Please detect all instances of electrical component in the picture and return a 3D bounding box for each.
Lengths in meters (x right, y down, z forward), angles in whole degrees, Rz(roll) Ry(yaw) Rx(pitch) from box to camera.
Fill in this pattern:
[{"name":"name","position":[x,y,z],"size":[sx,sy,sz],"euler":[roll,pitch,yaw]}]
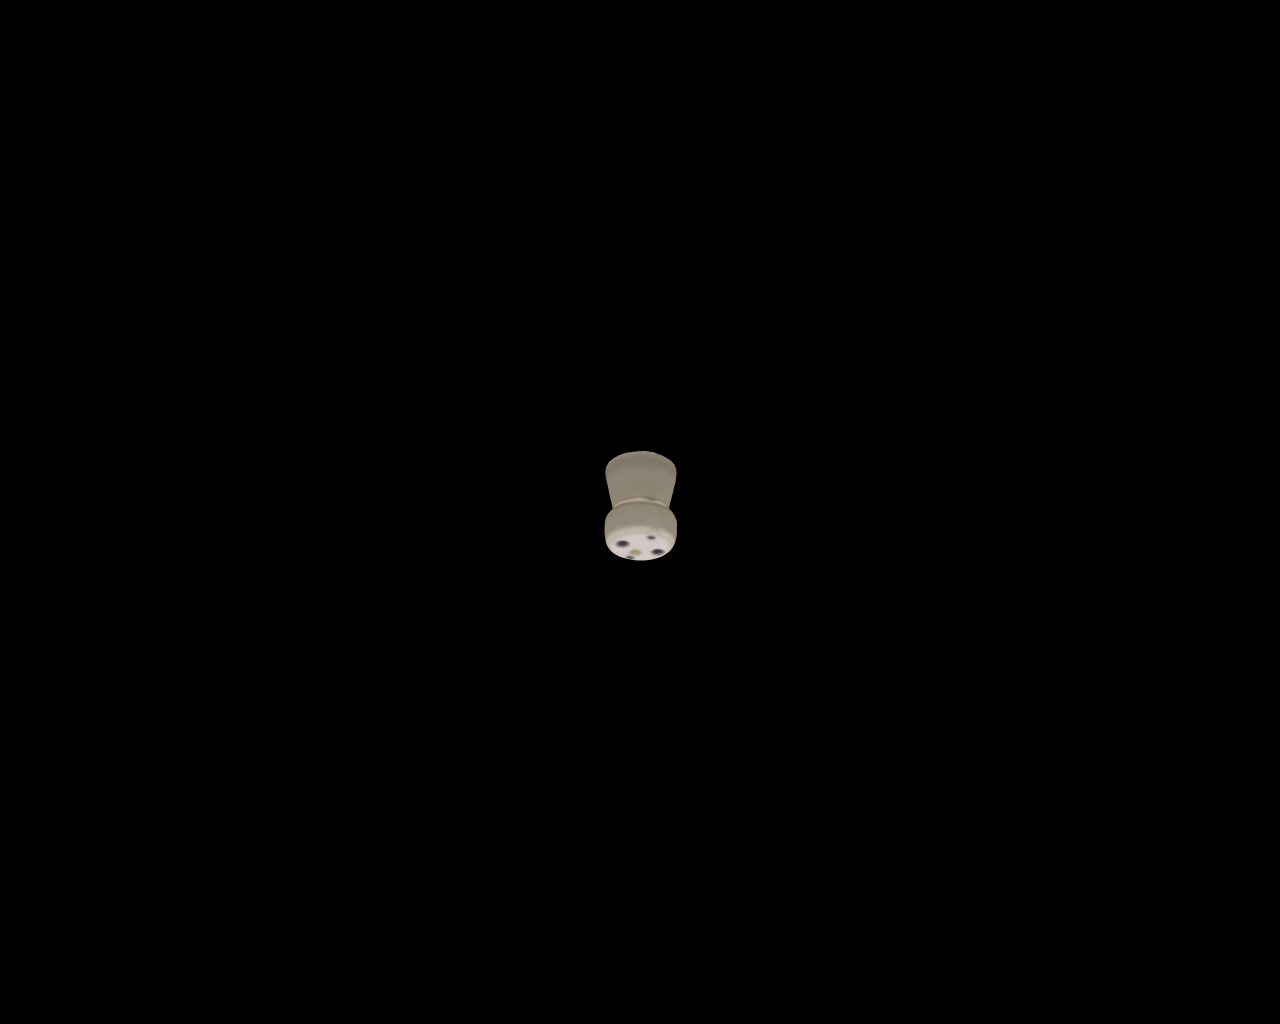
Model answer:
[{"name":"electrical component","position":[0.001,-0.003,0.650],"size":[0.045,0.055,0.044],"euler":[0,-29,0]}]
